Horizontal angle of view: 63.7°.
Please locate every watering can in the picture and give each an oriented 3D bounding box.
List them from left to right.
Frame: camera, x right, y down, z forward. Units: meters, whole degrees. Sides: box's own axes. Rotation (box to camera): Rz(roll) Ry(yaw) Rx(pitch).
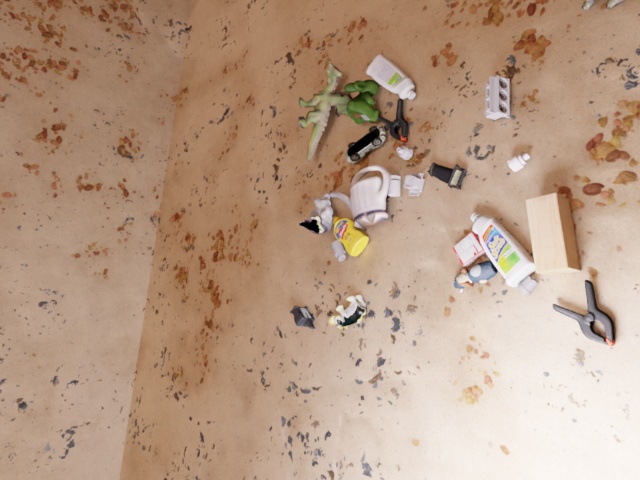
[{"bbox_3d":[0.153,-0.149,1.955,0.104,0.228,0.343,8,-21,-33],"label":"watering can"}]

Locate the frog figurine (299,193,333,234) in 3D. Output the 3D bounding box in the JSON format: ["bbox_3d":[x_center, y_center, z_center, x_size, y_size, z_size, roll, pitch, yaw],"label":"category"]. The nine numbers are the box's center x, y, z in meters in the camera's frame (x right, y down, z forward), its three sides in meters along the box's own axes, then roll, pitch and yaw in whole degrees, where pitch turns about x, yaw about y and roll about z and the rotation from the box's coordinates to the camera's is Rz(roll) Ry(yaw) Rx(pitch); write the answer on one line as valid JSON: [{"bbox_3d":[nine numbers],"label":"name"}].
[{"bbox_3d":[0.006,-0.106,2.107,0.122,0.163,0.135,38,-39,-7],"label":"frog figurine"}]

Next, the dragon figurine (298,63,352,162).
[{"bbox_3d":[0.038,-0.545,2.190,0.242,0.412,0.122,-6,-7,36],"label":"dragon figurine"}]
